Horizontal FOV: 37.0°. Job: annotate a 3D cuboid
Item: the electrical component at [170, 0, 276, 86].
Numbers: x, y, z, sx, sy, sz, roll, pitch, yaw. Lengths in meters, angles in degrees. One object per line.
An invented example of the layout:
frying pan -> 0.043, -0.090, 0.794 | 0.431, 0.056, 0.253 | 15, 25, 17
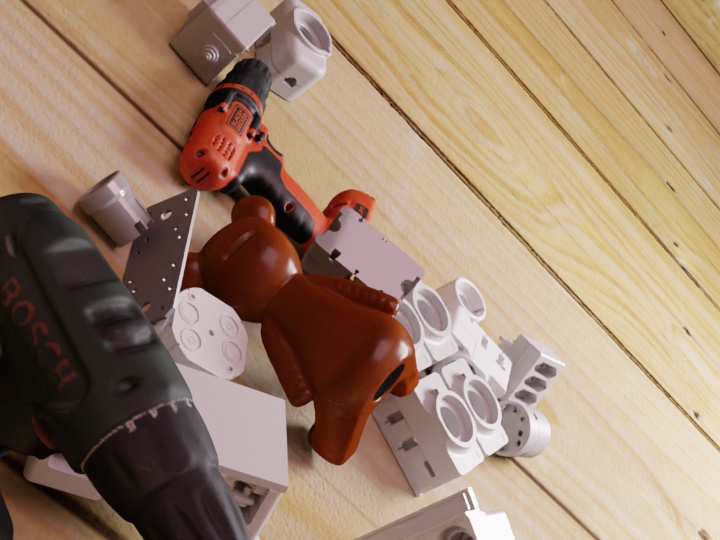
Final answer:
electrical component -> -0.134, -0.225, 1.015 | 0.061, 0.062, 0.096 | 48, 33, -14

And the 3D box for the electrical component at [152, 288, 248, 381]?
electrical component -> -0.125, 0.057, 0.790 | 0.080, 0.051, 0.080 | 34, 39, -33

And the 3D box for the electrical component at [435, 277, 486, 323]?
electrical component -> 0.097, 0.040, 1.109 | 0.055, 0.047, 0.055 | 34, 39, -33

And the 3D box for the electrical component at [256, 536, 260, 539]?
electrical component -> -0.110, 0.232, 0.647 | 0.150, 0.062, 0.089 | -13, 73, -56

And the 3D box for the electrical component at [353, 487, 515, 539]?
electrical component -> 0.056, 0.224, 0.823 | 0.063, 0.121, 0.078 | 9, 55, -53

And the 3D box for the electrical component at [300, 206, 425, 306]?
electrical component -> 0.000, 0.000, 0.917 | 0.089, 0.055, 0.050 | 40, 58, 2

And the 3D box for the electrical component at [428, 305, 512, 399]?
electrical component -> 0.103, 0.091, 1.070 | 0.089, 0.050, 0.055 | 47, 33, -16

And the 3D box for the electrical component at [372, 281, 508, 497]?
electrical component -> 0.055, 0.097, 0.990 | 0.105, 0.060, 0.186 | -18, 77, -57

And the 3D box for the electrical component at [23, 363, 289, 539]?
electrical component -> -0.127, 0.109, 0.684 | 0.150, 0.061, 0.089 | 21, 26, -17

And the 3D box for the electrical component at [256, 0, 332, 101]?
electrical component -> -0.069, -0.231, 1.111 | 0.054, 0.059, 0.095 | 29, 42, -37

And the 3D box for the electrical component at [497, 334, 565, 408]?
electrical component -> 0.164, 0.099, 1.140 | 0.047, 0.065, 0.076 | 25, 15, -41

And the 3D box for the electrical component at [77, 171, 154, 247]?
electrical component -> -0.184, -0.045, 0.813 | 0.046, 0.040, 0.040 | 53, 31, -18

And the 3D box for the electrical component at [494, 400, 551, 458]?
electrical component -> 0.159, 0.162, 1.082 | 0.047, 0.055, 0.055 | 21, 47, -49
